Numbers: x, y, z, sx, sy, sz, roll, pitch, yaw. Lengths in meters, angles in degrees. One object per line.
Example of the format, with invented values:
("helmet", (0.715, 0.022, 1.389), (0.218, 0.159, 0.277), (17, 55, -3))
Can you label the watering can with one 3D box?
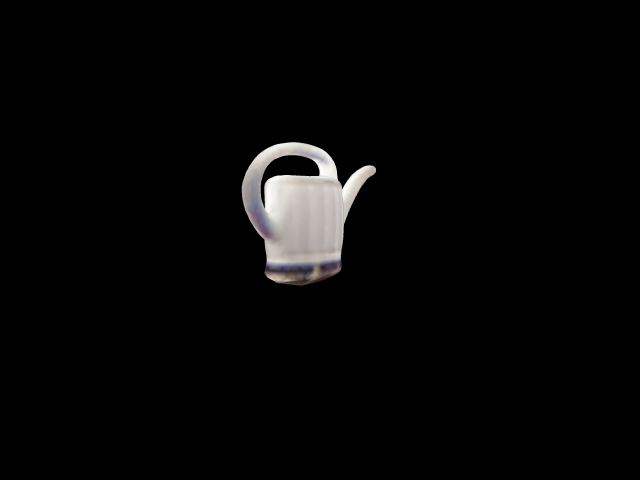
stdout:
("watering can", (0.003, -0.043, 0.850), (0.104, 0.224, 0.348), (0, 2, 37))
